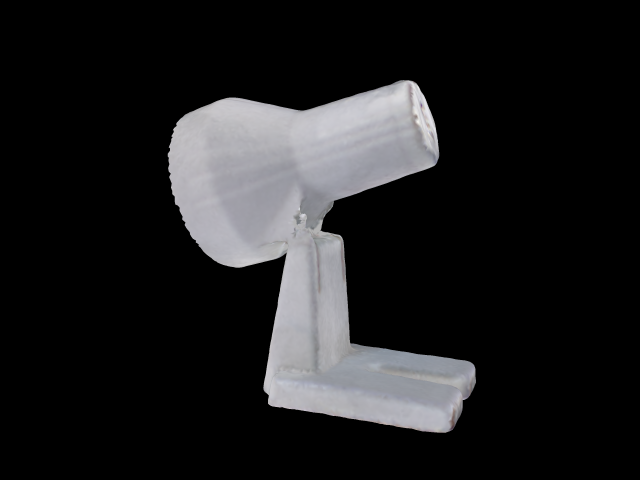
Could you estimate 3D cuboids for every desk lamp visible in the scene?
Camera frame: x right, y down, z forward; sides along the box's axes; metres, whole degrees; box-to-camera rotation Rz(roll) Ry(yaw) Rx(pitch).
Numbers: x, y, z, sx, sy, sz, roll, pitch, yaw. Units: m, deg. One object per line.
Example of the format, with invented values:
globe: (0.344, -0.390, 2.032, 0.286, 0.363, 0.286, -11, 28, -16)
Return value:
desk lamp: (0.004, 0.001, 0.400, 0.202, 0.213, 0.118, 3, 7, 22)
